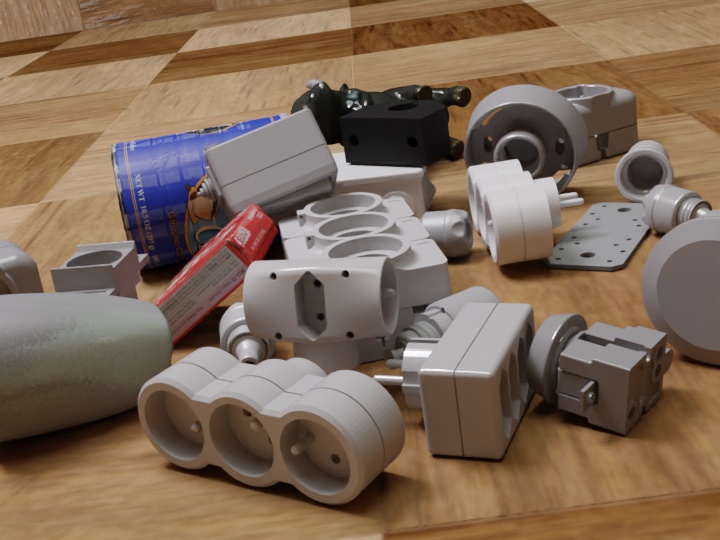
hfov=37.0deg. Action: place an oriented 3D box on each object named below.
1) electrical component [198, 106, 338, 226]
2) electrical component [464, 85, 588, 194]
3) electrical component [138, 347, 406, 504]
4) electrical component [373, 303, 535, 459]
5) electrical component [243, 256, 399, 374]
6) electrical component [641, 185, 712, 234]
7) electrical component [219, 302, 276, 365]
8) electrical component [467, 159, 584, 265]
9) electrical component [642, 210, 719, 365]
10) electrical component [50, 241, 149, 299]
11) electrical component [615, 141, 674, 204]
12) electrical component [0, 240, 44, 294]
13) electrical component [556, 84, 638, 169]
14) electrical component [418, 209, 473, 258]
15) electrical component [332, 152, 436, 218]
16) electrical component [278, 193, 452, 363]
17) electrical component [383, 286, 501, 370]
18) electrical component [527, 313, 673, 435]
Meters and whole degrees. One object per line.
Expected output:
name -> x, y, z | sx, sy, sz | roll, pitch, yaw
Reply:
electrical component -> -0.068, -0.064, 0.772 | 0.096, 0.061, 0.061 | -24, -9, -9
electrical component -> 0.133, -0.101, 0.872 | 0.099, 0.099, 0.064 | -2, 27, 18
electrical component -> -0.037, 0.068, 0.541 | 0.138, 0.052, 0.074 | 6, 25, 33
electrical component -> 0.045, 0.054, 0.554 | 0.076, 0.047, 0.083 | 1, 22, 23
electrical component -> -0.019, 0.033, 0.592 | 0.077, 0.079, 0.043 | -2, 10, 16
electrical component -> 0.229, -0.039, 0.751 | 0.035, 0.035, 0.061 | -20, 25, -29
electrical component -> -0.067, 0.044, 0.647 | 0.035, 0.035, 0.061 | -10, 22, -3
electrical component -> 0.124, -0.046, 0.780 | 0.074, 0.052, 0.138 | -9, 17, 0
electrical component -> 0.197, 0.007, 0.578 | 0.080, 0.080, 0.051 | 6, 19, 34
electrical component -> -0.170, 0.019, 0.712 | 0.042, 0.063, 0.081 | -5, 20, 11
electrical component -> 0.229, -0.081, 0.859 | 0.044, 0.044, 0.065 | -2, 16, 18
electrical component -> -0.279, 0.019, 0.770 | 0.095, 0.053, 0.059 | -19, 22, -26
electrical component -> 0.204, -0.134, 0.982 | 0.095, 0.059, 0.054 | -17, 22, -22
electrical component -> 0.050, -0.026, 0.787 | 0.061, 0.035, 0.035 | -3, 21, 20
electrical component -> 0.013, -0.066, 0.891 | 0.100, 0.048, 0.099 | -6, 20, 8
electrical component -> 0.000, 0.000, 0.698 | 0.089, 0.061, 0.150 | -11, 20, -5
electrical component -> 0.048, 0.037, 0.608 | 0.078, 0.040, 0.040 | -20, 23, -29
electrical component -> 0.118, 0.049, 0.542 | 0.055, 0.048, 0.066 | 16, 30, 34
